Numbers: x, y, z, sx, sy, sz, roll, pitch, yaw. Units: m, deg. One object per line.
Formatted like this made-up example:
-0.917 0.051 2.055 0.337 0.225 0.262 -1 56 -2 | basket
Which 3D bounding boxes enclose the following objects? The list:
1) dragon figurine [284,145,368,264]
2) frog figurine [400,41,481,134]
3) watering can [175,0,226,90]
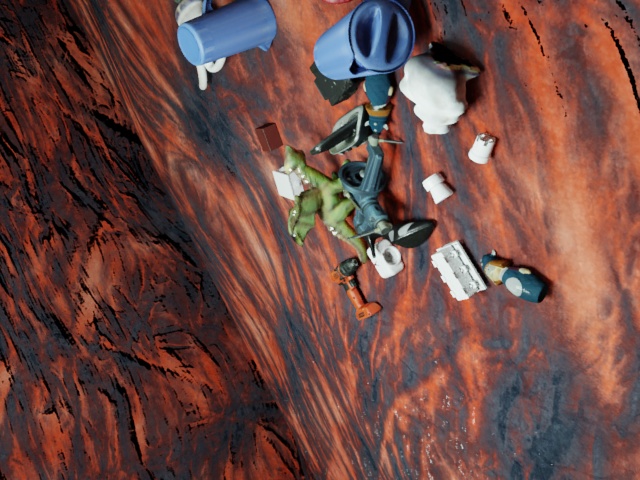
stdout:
0.004 -0.070 1.385 0.122 0.246 0.405 3 117 52 | dragon figurine
0.211 -0.269 0.966 0.138 0.125 0.156 29 132 15 | frog figurine
-0.383 -0.632 1.650 0.224 0.105 0.344 63 153 -2 | watering can
